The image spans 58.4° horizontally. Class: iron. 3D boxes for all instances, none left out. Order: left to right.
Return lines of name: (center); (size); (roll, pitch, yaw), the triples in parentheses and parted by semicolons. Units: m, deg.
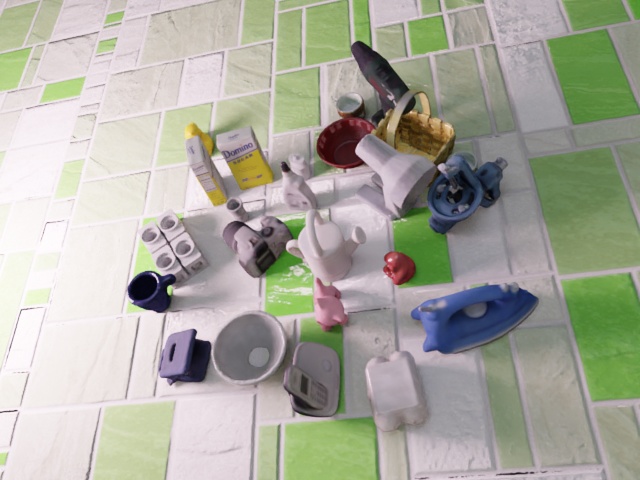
iron: (0.310, 0.129, 1.129); (0.258, 0.142, 0.118); (-19, 56, 4)

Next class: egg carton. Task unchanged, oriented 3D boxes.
egg carton: (0.146, 0.294, 1.117); (0.107, 0.069, 0.150); (-16, 56, 6)

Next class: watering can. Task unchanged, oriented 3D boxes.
watering can: (0.011, 0.003, 1.258); (0.173, 0.194, 0.100); (-24, 56, 0)

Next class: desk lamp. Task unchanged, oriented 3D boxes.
desk lamp: (0.161, -0.136, 1.290); (0.202, 0.214, 0.118); (36, 74, 31)

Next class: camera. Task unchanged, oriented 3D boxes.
camera: (-0.161, -0.007, 1.368); (0.136, 0.101, 0.143); (35, 73, 30)

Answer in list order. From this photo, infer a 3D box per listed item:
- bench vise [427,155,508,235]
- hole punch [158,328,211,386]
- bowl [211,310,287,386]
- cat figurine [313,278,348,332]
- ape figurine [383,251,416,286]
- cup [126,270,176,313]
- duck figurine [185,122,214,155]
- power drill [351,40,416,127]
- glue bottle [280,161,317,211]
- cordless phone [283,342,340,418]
bench vise: (0.310, -0.133, 1.243); (0.121, 0.220, 0.208); (29, 71, 29)
hole punch: (-0.305, 0.255, 1.252); (0.101, 0.091, 0.108); (-3, 59, 14)
bowl: (-0.141, 0.240, 1.226); (0.167, 0.075, 0.167); (-7, 58, 11)
cat figurine: (0.015, 0.138, 1.220); (0.067, 0.118, 0.127); (-22, 56, 2)
ape figurine: (0.168, 0.053, 1.245); (0.076, 0.092, 0.078); (-4, 58, 13)
cup: (-0.381, 0.125, 1.351); (0.118, 0.095, 0.091); (-26, 56, -1)
duck figurine: (-0.345, -0.281, 1.595); (0.077, 0.086, 0.104); (-18, 56, 4)
power drill: (0.160, -0.366, 1.434); (0.075, 0.209, 0.229); (-33, 56, -6)
glue bottle: (-0.063, -0.131, 1.373); (0.078, 0.173, 0.037); (6, 61, 19)
cordless phone: (-0.023, 0.258, 1.116); (0.094, 0.185, 0.147); (-6, 58, 12)
